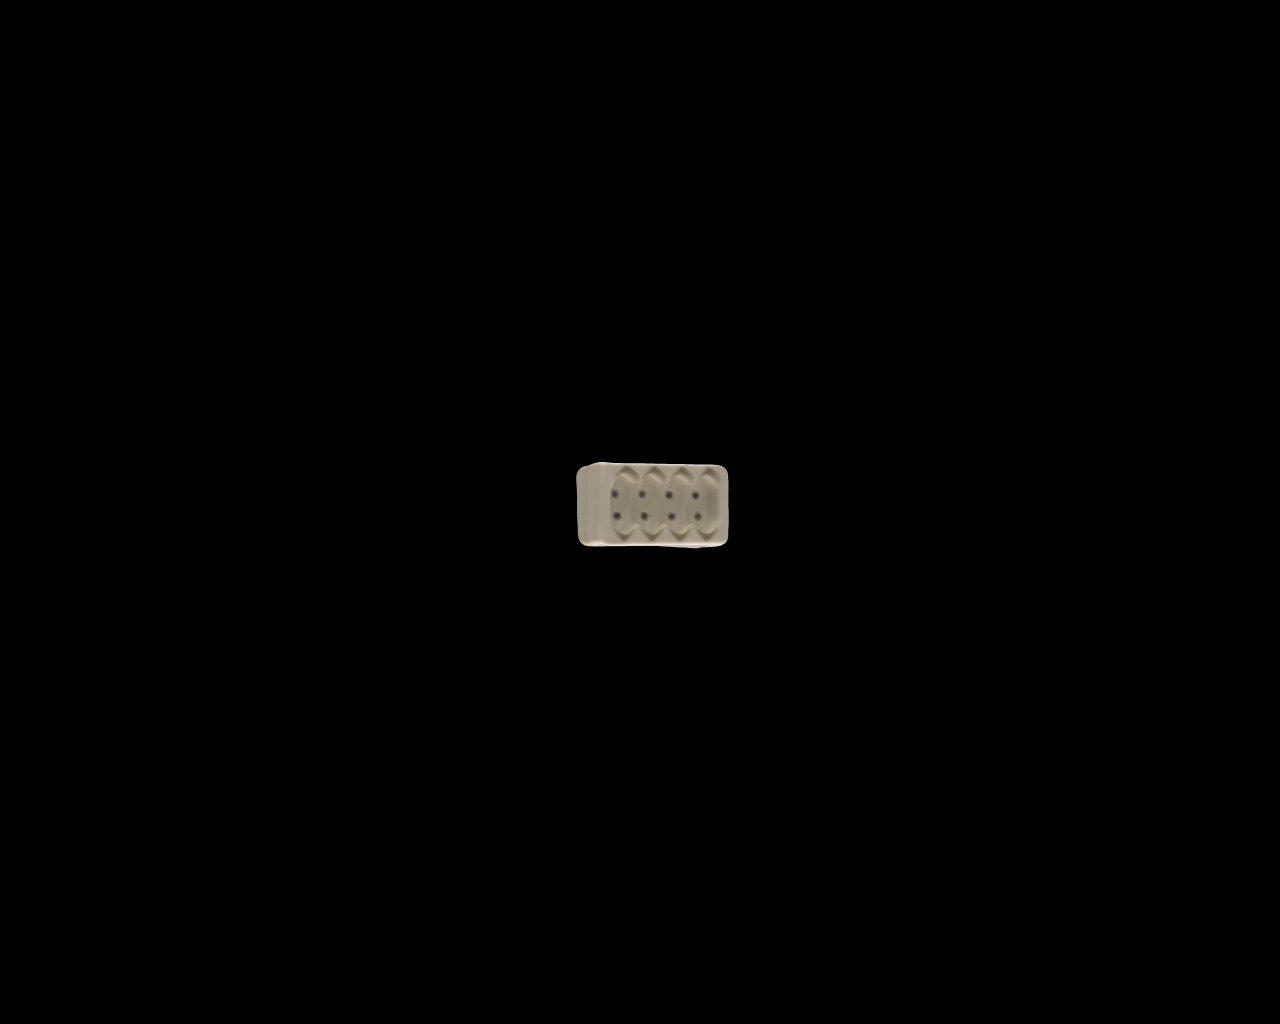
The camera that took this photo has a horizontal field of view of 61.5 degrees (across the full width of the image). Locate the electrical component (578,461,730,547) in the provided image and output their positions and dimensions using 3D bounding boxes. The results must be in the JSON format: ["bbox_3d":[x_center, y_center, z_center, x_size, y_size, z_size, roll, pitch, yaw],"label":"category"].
[{"bbox_3d":[0.001,-0.003,0.650,0.083,0.047,0.075,1,-3,-23],"label":"electrical component"}]
